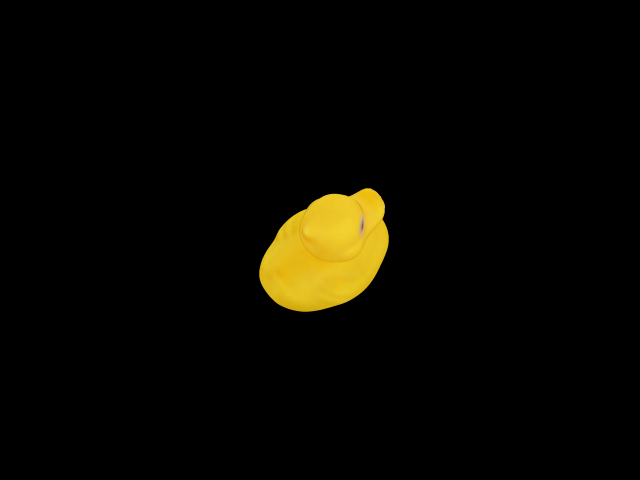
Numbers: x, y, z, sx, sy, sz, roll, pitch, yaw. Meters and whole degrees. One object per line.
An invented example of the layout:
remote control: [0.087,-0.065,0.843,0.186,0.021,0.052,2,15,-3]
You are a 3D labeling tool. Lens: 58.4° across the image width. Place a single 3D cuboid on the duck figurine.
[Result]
duck figurine: [0.004,0.001,0.400,0.104,0.086,0.077,-33,74,-11]
